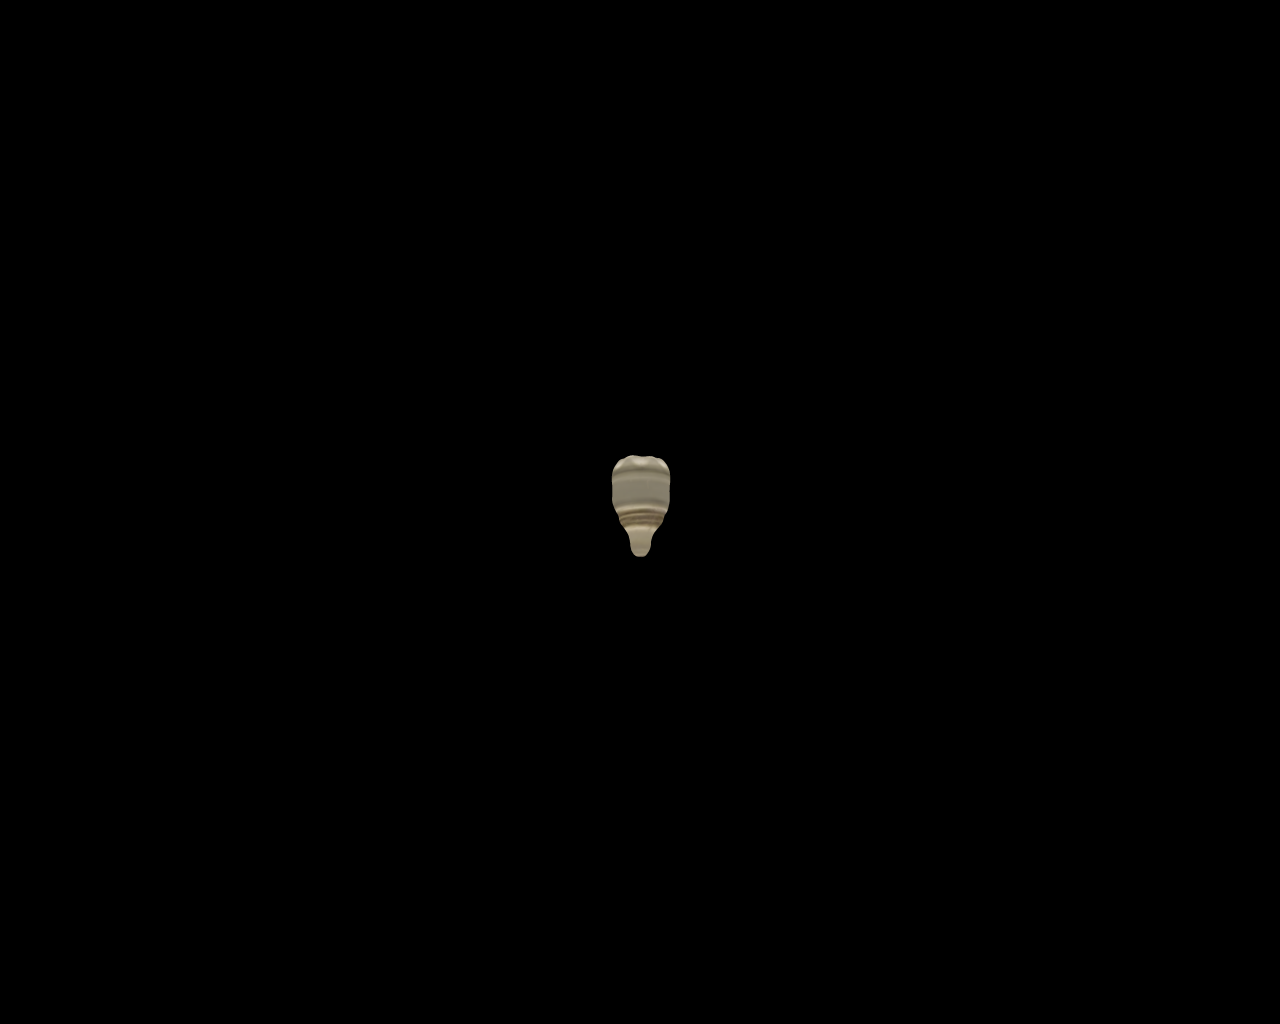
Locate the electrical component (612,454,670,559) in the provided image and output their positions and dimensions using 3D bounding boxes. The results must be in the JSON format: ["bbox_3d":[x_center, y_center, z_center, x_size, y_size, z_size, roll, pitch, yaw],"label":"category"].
[{"bbox_3d":[0.001,-0.003,0.650,0.035,0.061,0.035,0,-12,0],"label":"electrical component"}]
